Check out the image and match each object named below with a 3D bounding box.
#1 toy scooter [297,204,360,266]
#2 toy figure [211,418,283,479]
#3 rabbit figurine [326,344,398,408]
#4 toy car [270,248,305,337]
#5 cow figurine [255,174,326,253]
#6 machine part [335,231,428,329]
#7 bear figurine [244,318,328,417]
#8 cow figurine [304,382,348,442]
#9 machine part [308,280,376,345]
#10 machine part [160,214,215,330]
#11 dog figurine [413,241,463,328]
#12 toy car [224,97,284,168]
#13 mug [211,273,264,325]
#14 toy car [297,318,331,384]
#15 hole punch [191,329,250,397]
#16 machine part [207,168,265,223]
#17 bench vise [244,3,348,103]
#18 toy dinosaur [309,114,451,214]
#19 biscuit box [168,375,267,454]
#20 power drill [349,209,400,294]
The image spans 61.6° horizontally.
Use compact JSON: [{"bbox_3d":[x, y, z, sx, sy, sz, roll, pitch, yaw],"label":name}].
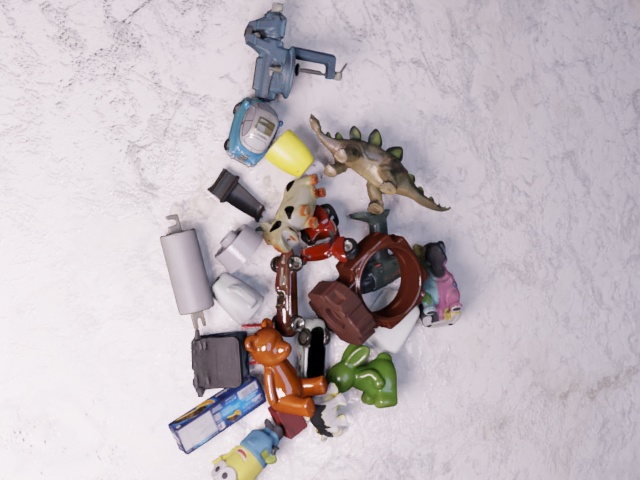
[{"bbox_3d":[-0.003,-0.004,1.266,0.135,0.184,0.075,-25,142,-9],"label":"toy scooter"},{"bbox_3d":[-0.152,0.475,1.158,0.180,0.082,0.089,-39,104,-31],"label":"toy figure"},{"bbox_3d":[0.097,0.330,1.307,0.170,0.121,0.159,6,89,-17],"label":"rabbit figurine"},{"bbox_3d":[-0.079,0.121,1.226,0.053,0.089,0.202,-1,87,-36],"label":"toy car"},{"bbox_3d":[-0.069,-0.057,1.239,0.085,0.127,0.195,51,43,-43],"label":"cow figurine"},{"bbox_3d":[0.150,0.097,1.297,0.201,0.087,0.200,-40,110,-18],"label":"machine part"},{"bbox_3d":[-0.076,0.271,1.163,0.120,0.132,0.195,-41,121,-61],"label":"bear figurine"},{"bbox_3d":[0.011,0.413,1.247,0.098,0.068,0.167,-20,130,-20],"label":"cow figurine"},{"bbox_3d":[0.048,0.171,1.259,0.056,0.179,0.179,-43,108,-24],"label":"machine part"},{"bbox_3d":[-0.276,0.065,1.117,0.079,0.079,0.243,-16,93,-32],"label":"machine part"},{"bbox_3d":[0.314,0.111,1.467,0.109,0.191,0.219,-7,61,3],"label":"dog figurine"},{"bbox_3d":[-0.145,-0.250,1.210,0.109,0.103,0.161,28,70,-26],"label":"toy car"},{"bbox_3d":[-0.183,0.121,1.158,0.107,0.109,0.081,40,72,-9],"label":"mug"},{"bbox_3d":[-0.019,0.286,1.272,0.073,0.056,0.201,6,85,-38],"label":"toy car"},{"bbox_3d":[-0.208,0.253,1.143,0.116,0.092,0.142,-4,91,11],"label":"hole punch"},{"bbox_3d":[-0.182,-0.096,1.212,0.138,0.039,0.084,41,61,-21],"label":"machine part"},{"bbox_3d":[-0.061,-0.426,1.255,0.241,0.129,0.223,6,90,-14],"label":"bench vise"},{"bbox_3d":[0.158,-0.171,1.351,0.471,0.105,0.198,37,45,-19],"label":"toy dinosaur"},{"bbox_3d":[-0.214,0.364,1.138,0.203,0.063,0.059,-28,100,-31],"label":"biscuit box"},{"bbox_3d":[0.132,0.027,1.374,0.232,0.086,0.207,-12,89,-33],"label":"power drill"}]
